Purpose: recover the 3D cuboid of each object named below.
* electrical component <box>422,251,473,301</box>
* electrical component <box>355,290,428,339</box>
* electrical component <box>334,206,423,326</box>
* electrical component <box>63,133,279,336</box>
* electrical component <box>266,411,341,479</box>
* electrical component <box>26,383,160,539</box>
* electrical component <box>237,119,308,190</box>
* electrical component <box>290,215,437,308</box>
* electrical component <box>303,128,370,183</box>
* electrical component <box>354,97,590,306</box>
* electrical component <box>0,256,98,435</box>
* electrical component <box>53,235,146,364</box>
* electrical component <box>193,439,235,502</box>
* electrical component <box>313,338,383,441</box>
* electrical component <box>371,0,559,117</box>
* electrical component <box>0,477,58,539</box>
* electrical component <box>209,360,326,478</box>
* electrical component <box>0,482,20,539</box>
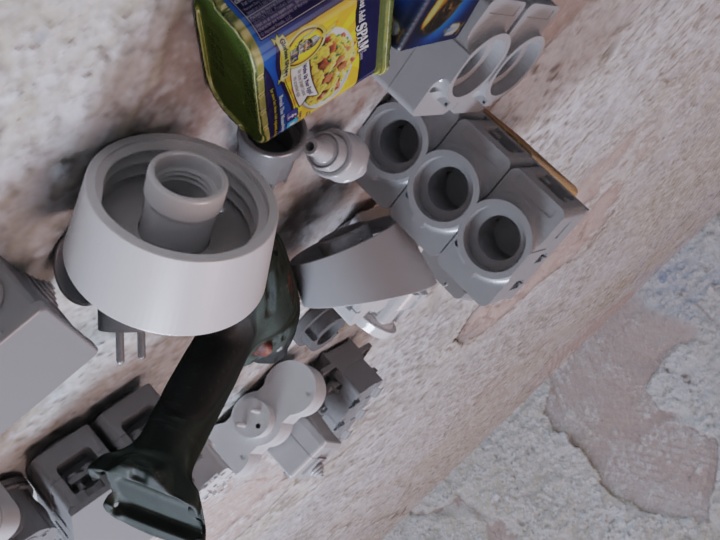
[{"bbox_3d":[0.083,-0.019,0.984,0.050,0.089,0.056,-47,162,11],"label":"electrical component"},{"bbox_3d":[0.022,0.027,1.012,0.057,0.058,0.078,-52,161,16],"label":"electrical component"},{"bbox_3d":[0.005,-0.008,0.892,0.050,0.055,0.089,-25,155,-46],"label":"electrical component"},{"bbox_3d":[-0.094,-0.026,0.552,0.108,0.108,0.060,-27,150,-42],"label":"electrical component"},{"bbox_3d":[-0.062,0.165,1.078,0.061,0.096,0.062,-45,163,2],"label":"electrical component"},{"bbox_3d":[-0.198,0.172,0.854,0.105,0.060,0.186,-34,161,-28],"label":"electrical component"},{"bbox_3d":[-0.055,-0.073,0.638,0.040,0.040,0.046,-35,167,-26],"label":"electrical component"},{"bbox_3d":[0.000,0.000,0.798,0.099,0.064,0.099,-22,-169,4],"label":"electrical component"},{"bbox_3d":[-0.019,-0.077,0.713,0.035,0.035,0.061,-48,160,15],"label":"electrical component"},{"bbox_3d":[0.071,-0.058,0.762,0.089,0.150,0.062,-52,162,24],"label":"electrical component"},{"bbox_3d":[-0.199,0.044,0.568,0.100,0.048,0.099,-41,163,-9],"label":"electrical component"},{"bbox_3d":[-0.132,0.014,0.616,0.077,0.043,0.079,-8,99,-62],"label":"electrical component"},{"bbox_3d":[-0.147,0.170,0.959,0.042,0.064,0.081,-42,163,-9],"label":"electrical component"},{"bbox_3d":[-0.029,0.139,1.149,0.079,0.063,0.121,-26,155,-46],"label":"electrical component"},{"bbox_3d":[0.094,-0.183,0.673,0.186,0.060,0.105,-53,161,28],"label":"electrical component"},{"bbox_3d":[-0.261,0.191,0.771,0.080,0.051,0.080,-39,162,-15],"label":"electrical component"},{"bbox_3d":[-0.097,0.141,1.018,0.138,0.052,0.074,-44,163,2],"label":"electrical component"},{"bbox_3d":[-0.274,0.176,0.702,0.095,0.053,0.059,-44,163,1],"label":"electrical component"}]
